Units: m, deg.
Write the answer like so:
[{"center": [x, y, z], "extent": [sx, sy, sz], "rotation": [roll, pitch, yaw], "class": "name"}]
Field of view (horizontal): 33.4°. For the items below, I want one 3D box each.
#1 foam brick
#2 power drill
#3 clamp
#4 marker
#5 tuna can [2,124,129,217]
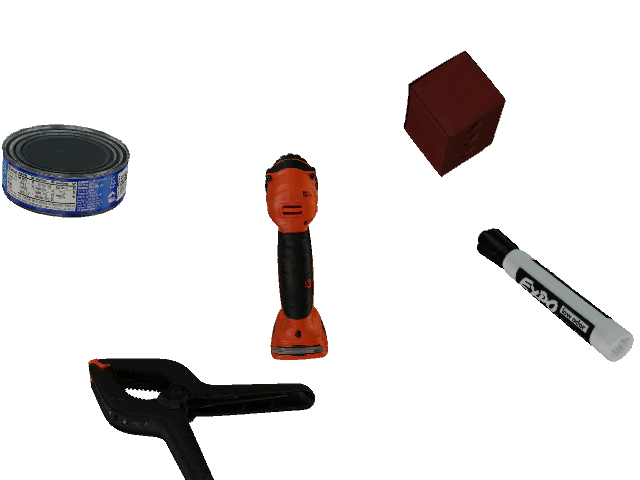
[{"center": [0.099, -0.094, 0.801], "extent": [0.053, 0.051, 0.078], "rotation": [-33, -16, -8], "class": "foam brick"}, {"center": [-0.027, 0.013, 1.069], "extent": [0.057, 0.188, 0.184], "rotation": [-4, 15, 1], "class": "power drill"}, {"center": [-0.121, 0.149, 0.975], "extent": [0.210, 0.036, 0.164], "rotation": [22, 36, 32], "class": "clamp"}, {"center": [0.131, 0.028, 0.617], "extent": [0.020, 0.020, 0.121], "rotation": [0, 30, -36], "class": "marker"}, {"center": [-0.177, -0.049, 0.740], "extent": [0.086, 0.034, 0.086], "rotation": [8, 27, -4], "class": "tuna can"}]
